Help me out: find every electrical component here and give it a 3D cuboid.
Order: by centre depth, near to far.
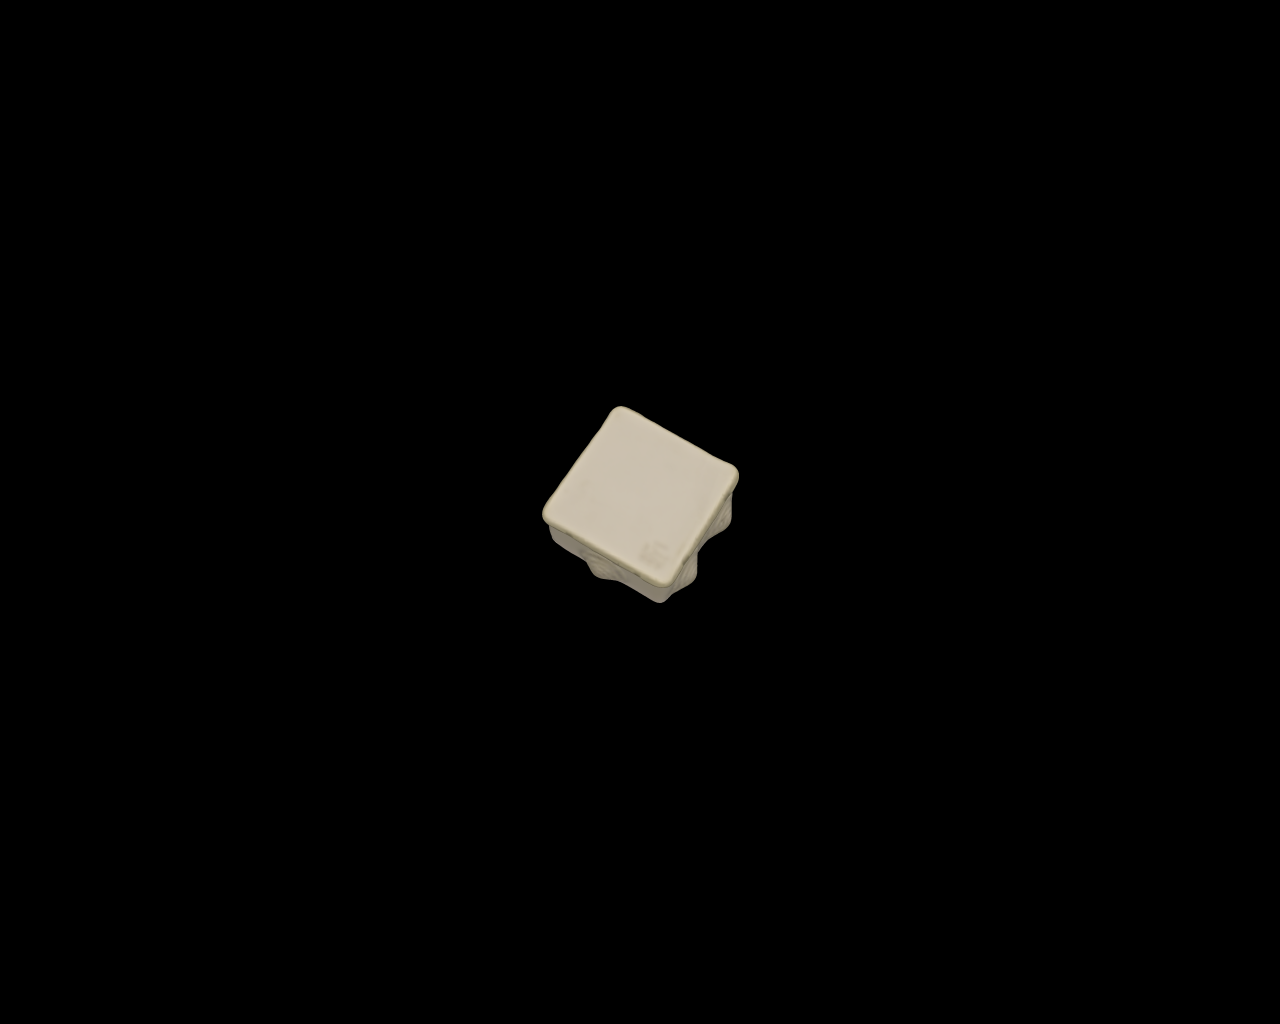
[{"bbox_3d":[0.001,-0.003,0.650,0.100,0.100,0.048,30,-19,12],"label":"electrical component"}]
